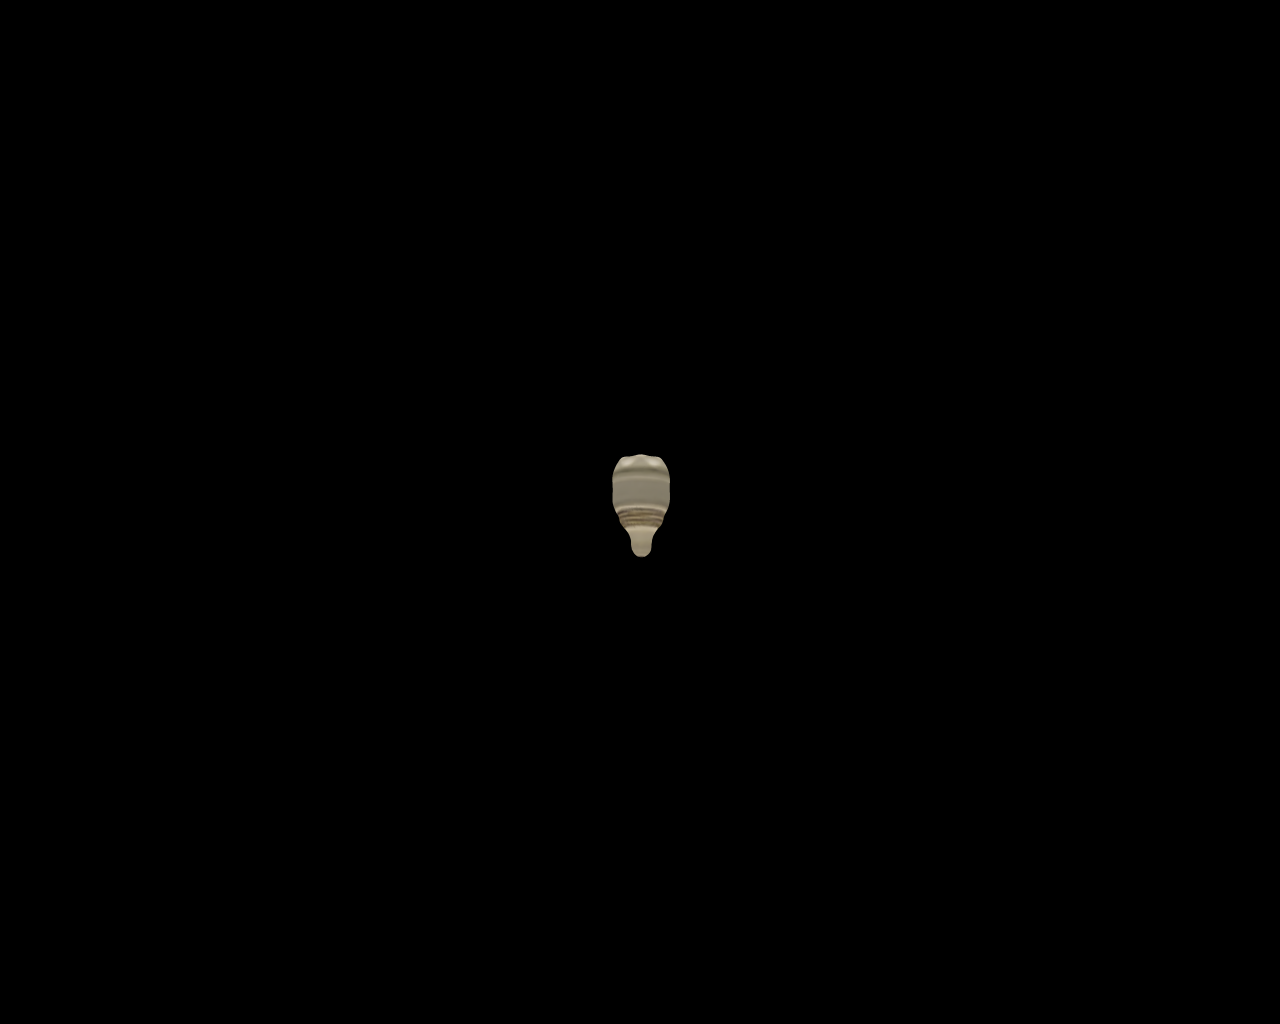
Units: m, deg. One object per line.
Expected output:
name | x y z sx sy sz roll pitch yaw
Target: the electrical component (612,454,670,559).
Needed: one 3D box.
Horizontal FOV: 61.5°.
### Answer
electrical component | 0.001 -0.003 0.650 0.035 0.061 0.035 0 -11 0
